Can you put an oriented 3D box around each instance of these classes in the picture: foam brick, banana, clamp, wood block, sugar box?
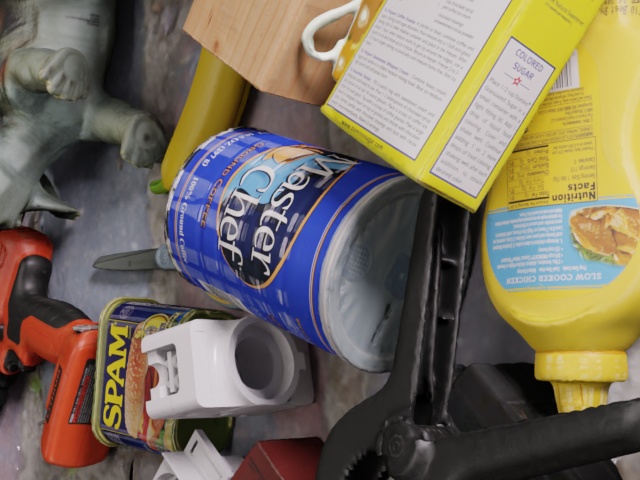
[{"bbox_3d":[-0.011,0.157,0.605,0.053,0.051,0.078,-56,50,23],"label":"foam brick"},{"bbox_3d":[-0.073,-0.110,0.711,0.070,0.037,0.198,35,110,41],"label":"banana"},{"bbox_3d":[0.046,0.083,0.483,0.210,0.036,0.165,-54,42,28],"label":"clamp"},{"bbox_3d":[0.017,-0.184,0.590,0.090,0.090,0.206,42,114,40],"label":"wood block"},{"bbox_3d":[0.077,-0.110,0.469,0.176,0.048,0.093,-57,38,7],"label":"sugar box"}]

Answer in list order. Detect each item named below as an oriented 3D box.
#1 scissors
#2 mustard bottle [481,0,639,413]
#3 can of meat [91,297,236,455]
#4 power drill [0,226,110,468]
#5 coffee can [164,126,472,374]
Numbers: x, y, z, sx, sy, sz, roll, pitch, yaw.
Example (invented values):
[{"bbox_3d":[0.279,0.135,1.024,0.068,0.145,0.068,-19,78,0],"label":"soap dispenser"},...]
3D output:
[{"bbox_3d":[-0.094,-0.006,0.736,0.202,0.016,0.096,17,95,45],"label":"scissors"},{"bbox_3d":[0.118,-0.011,0.487,0.096,0.058,0.191,-5,81,44],"label":"mustard bottle"},{"bbox_3d":[-0.101,0.091,0.702,0.084,0.057,0.102,2,87,43],"label":"can of meat"},{"bbox_3d":[-0.222,0.099,0.824,0.188,0.057,0.184,28,105,44],"label":"power drill"},{"bbox_3d":[-0.004,0.001,0.580,0.141,0.102,0.103,21,100,45],"label":"coffee can"}]
